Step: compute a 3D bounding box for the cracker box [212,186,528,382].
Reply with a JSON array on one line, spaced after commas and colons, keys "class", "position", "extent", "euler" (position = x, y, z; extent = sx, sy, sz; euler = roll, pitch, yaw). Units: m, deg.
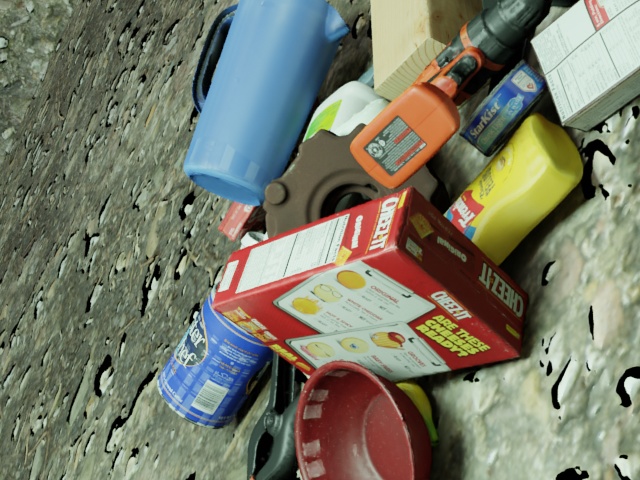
[{"class": "cracker box", "position": [0.041, 0.050, 0.905], "extent": [0.214, 0.164, 0.072], "euler": [-20, 42, 41]}]

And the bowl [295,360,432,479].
[{"class": "bowl", "position": [0.046, 0.181, 0.925], "extent": [0.162, 0.055, 0.162], "euler": [10, 102, 52]}]

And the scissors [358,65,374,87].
[{"class": "scissors", "position": [0.063, -0.206, 1.258], "extent": [0.202, 0.016, 0.096], "euler": [-20, 52, 55]}]

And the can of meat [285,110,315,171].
[{"class": "can of meat", "position": [-0.018, -0.107, 1.287], "extent": [0.102, 0.057, 0.084], "euler": [10, 77, 62]}]

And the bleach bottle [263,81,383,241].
[{"class": "bleach bottle", "position": [0.000, -0.052, 1.135], "extent": [0.103, 0.068, 0.250], "euler": [-33, 28, 48]}]

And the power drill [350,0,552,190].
[{"class": "power drill", "position": [0.114, -0.134, 0.924], "extent": [0.185, 0.057, 0.187], "euler": [-45, 2, 42]}]

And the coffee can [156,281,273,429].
[{"class": "coffee can", "position": [-0.110, 0.131, 1.225], "extent": [0.140, 0.102, 0.103], "euler": [-57, 29, 20]}]

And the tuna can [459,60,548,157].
[{"class": "tuna can", "position": [0.162, -0.114, 0.931], "extent": [0.086, 0.034, 0.086], "euler": [-48, -6, -7]}]

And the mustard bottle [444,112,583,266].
[{"class": "mustard bottle", "position": [0.144, -0.016, 0.926], "extent": [0.192, 0.058, 0.096], "euler": [-51, 20, 30]}]

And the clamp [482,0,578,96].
[{"class": "clamp", "position": [0.191, -0.218, 1.016], "extent": [0.165, 0.036, 0.210], "euler": [-53, 31, 31]}]

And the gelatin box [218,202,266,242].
[{"class": "gelatin box", "position": [-0.082, -0.040, 1.329], "extent": [0.073, 0.030, 0.089], "euler": [-56, -11, 21]}]

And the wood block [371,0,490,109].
[{"class": "wood block", "position": [0.114, -0.238, 1.111], "extent": [0.091, 0.090, 0.206], "euler": [-40, 38, 41]}]

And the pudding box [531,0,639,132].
[{"class": "pudding box", "position": [0.233, -0.155, 0.870], "extent": [0.114, 0.039, 0.090], "euler": [-40, 56, 44]}]

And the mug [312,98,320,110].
[{"class": "mug", "position": [-0.054, -0.155, 1.368], "extent": [0.082, 0.093, 0.117], "euler": [-153, 50, -68]}]

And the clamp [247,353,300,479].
[{"class": "clamp", "position": [-0.041, 0.185, 1.129], "extent": [0.171, 0.039, 0.120], "euler": [-63, 27, 9]}]

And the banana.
[{"class": "banana", "position": [0.043, 0.158, 1.001], "extent": [0.198, 0.037, 0.069], "euler": [-18, 54, 56]}]

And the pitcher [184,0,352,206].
[{"class": "pitcher", "position": [-0.076, -0.170, 1.240], "extent": [0.243, 0.145, 0.149], "euler": [-69, 13, -11]}]
